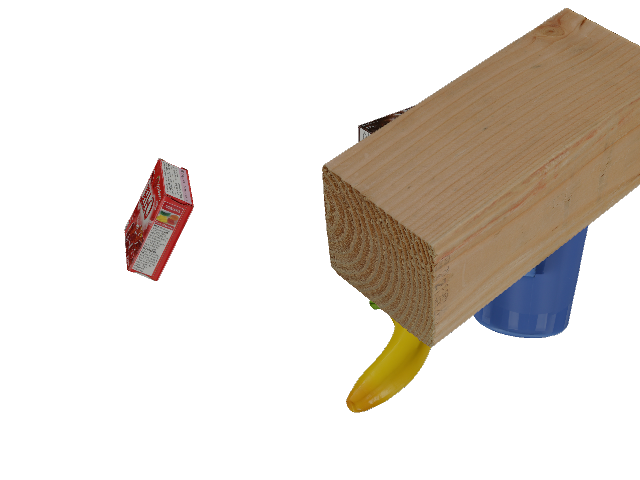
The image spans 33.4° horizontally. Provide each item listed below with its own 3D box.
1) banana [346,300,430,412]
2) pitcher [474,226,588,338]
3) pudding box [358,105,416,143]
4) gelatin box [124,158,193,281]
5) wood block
[{"bbox_3d":[0.071,0.099,0.991,0.070,0.037,0.197,-23,17,18],"label":"banana"},{"bbox_3d":[0.233,-0.018,1.174,0.149,0.243,0.145,-7,18,-34],"label":"pitcher"},{"bbox_3d":[0.122,-0.142,1.470,0.113,0.039,0.090,-25,40,-29],"label":"pudding box"},{"bbox_3d":[-0.136,-0.019,0.888,0.030,0.073,0.089,22,18,-20],"label":"gelatin box"},{"bbox_3d":[0.109,-0.042,0.641,0.205,0.090,0.091,-35,53,-24],"label":"wood block"}]
